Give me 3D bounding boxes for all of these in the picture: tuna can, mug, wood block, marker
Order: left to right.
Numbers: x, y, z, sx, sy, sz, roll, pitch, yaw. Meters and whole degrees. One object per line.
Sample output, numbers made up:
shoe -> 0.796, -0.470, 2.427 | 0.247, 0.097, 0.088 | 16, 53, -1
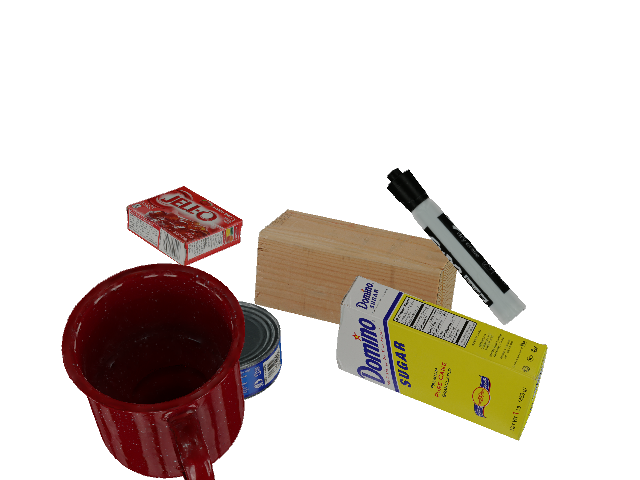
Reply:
mug -> -0.078, 0.081, 0.562 | 0.093, 0.117, 0.081 | -20, -39, -15
tuna can -> -0.072, 0.084, 0.808 | 0.086, 0.034, 0.086 | -2, 32, 1
wood block -> 0.040, 0.039, 1.186 | 0.206, 0.091, 0.090 | 13, 24, 17
marker -> 0.084, 0.002, 0.680 | 0.020, 0.121, 0.020 | -39, -7, -6

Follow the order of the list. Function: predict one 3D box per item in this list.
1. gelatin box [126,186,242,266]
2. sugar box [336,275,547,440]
gelatin box -> -0.132, -0.016, 1.028 | 0.089, 0.030, 0.073 | 30, 37, 34
sugar box -> 0.101, 0.102, 0.924 | 0.176, 0.093, 0.048 | 18, 47, 15
